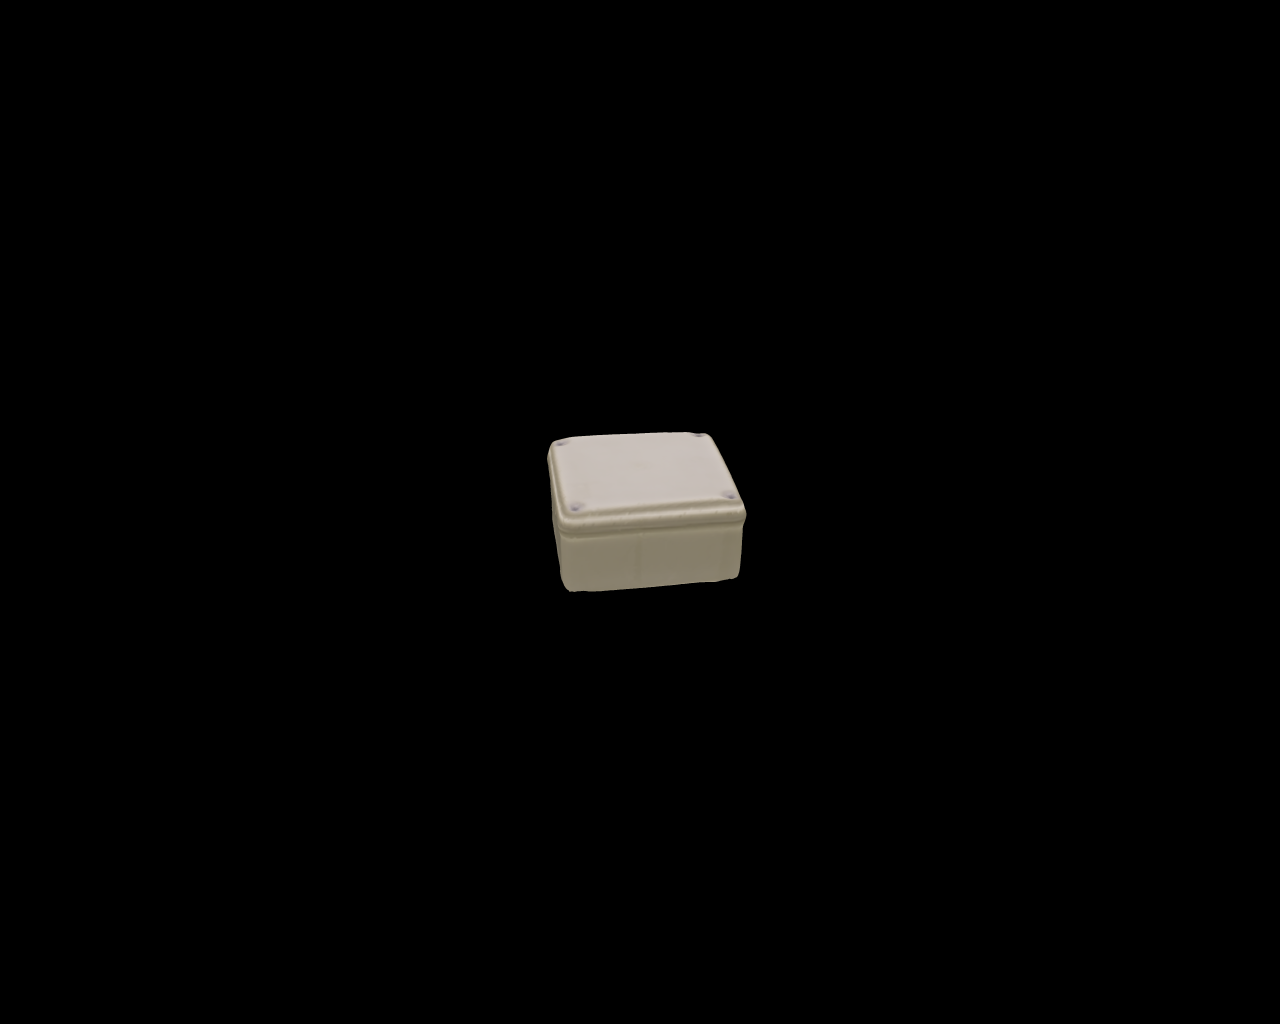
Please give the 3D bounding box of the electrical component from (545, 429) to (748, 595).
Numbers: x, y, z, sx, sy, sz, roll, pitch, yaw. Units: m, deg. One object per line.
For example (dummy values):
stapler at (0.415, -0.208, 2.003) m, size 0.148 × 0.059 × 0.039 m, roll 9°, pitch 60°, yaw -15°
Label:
electrical component at (0.001, -0.003, 0.650) m, size 0.109 × 0.056 × 0.109 m, roll -4°, pitch 28°, yaw -7°
